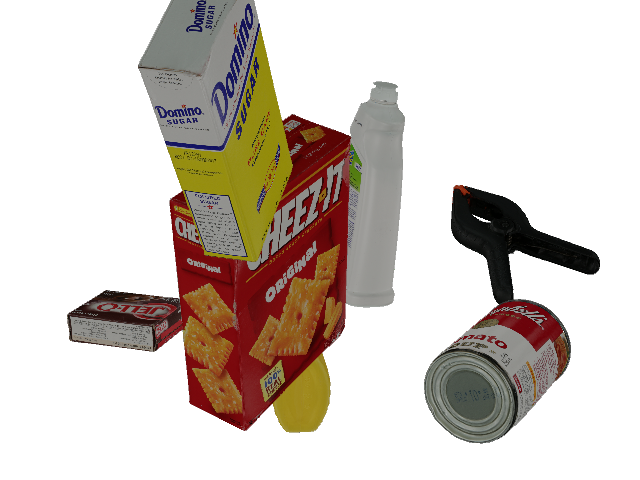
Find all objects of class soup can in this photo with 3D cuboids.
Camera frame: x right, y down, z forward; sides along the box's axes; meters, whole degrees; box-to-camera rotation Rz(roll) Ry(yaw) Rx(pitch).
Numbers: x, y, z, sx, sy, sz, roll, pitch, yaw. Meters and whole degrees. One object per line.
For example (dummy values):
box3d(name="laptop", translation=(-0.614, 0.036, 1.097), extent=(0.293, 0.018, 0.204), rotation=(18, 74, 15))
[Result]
box3d(name="soup can", translation=(0.122, 0.088, 0.732), extent=(0.069, 0.068, 0.102), rotation=(0, 16, 33))

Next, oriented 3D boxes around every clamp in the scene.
box3d(name="clamp", translation=(0.196, -0.003, 1.075), extent=(0.120, 0.039, 0.171), rotation=(-9, 43, -21))

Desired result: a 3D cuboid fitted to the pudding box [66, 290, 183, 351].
box3d(name="pudding box", translation=(-0.222, 0.092, 1.237), extent=(0.114, 0.039, 0.090), rotation=(3, 15, 18))

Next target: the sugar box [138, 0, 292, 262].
box3d(name="sugar box", translation=(-0.060, -0.076, 0.682), extent=(0.048, 0.093, 0.176), rotation=(9, -35, 13))

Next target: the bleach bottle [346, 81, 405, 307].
box3d(name="bleach bottle", translation=(0.060, -0.056, 1.236), extent=(0.068, 0.251, 0.103), rotation=(-1, 22, -23))

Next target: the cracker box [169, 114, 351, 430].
box3d(name="cracker box", translation=(-0.043, 0.027, 0.899), extent=(0.072, 0.214, 0.164), rotation=(22, 41, 26))

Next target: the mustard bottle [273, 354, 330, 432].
box3d(name="mustard bottle", translation=(-0.026, 0.110, 1.126), extent=(0.058, 0.096, 0.191), rotation=(-2, 27, -4))
